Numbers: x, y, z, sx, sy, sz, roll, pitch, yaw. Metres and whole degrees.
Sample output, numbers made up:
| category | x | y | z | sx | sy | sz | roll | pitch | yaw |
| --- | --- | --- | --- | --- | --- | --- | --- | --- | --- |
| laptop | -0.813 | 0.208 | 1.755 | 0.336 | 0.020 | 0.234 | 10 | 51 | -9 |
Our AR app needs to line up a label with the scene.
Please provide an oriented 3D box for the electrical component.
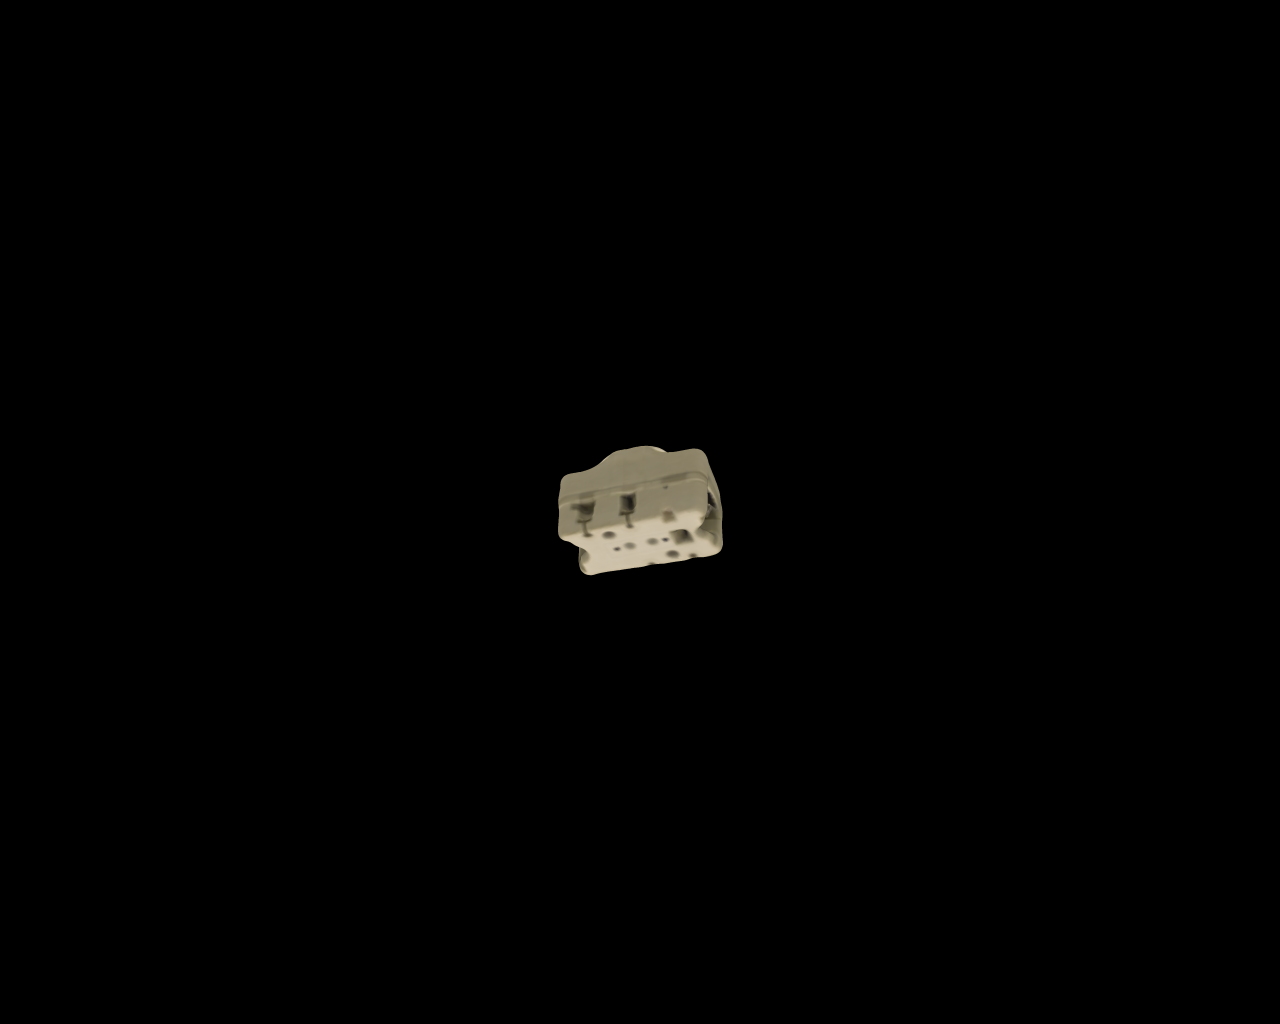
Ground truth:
| category | x | y | z | sx | sy | sz | roll | pitch | yaw |
| --- | --- | --- | --- | --- | --- | --- | --- | --- | --- |
| electrical component | 0.001 | -0.003 | 0.650 | 0.089 | 0.056 | 0.050 | -11 | -39 | 13 |
